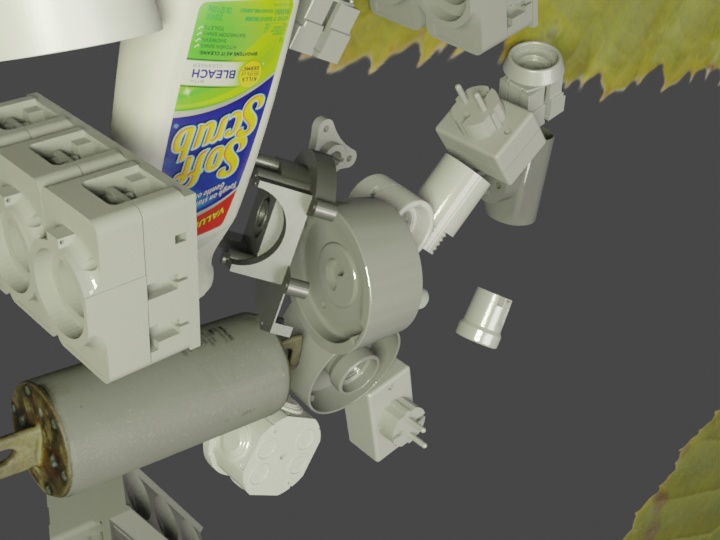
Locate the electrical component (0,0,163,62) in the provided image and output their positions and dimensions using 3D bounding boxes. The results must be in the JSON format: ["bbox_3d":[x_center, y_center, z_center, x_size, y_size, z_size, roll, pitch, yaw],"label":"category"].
[{"bbox_3d":[-0.149,-0.128,0.524,0.099,0.099,0.064,-28,127,-32],"label":"electrical component"}]

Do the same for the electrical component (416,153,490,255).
[{"bbox_3d":[0.061,-0.046,0.842,0.081,0.043,0.043,-54,142,5],"label":"electrical component"}]

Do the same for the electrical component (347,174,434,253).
[{"bbox_3d":[0.022,-0.038,0.806,0.055,0.047,0.055,-27,132,-33],"label":"electrical component"}]

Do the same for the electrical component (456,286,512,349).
[{"bbox_3d":[0.113,0.042,0.967,0.040,0.040,0.046,19,95,-51],"label":"electrical component"}]

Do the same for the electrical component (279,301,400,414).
[{"bbox_3d":[-0.019,0.060,0.836,0.099,0.064,0.099,-31,148,-22],"label":"electrical component"}]

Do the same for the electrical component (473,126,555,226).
[{"bbox_3d":[0.120,-0.077,0.889,0.079,0.043,0.077,-16,126,-39],"label":"electrical component"}]

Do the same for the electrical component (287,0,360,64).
[{"bbox_3d":[-0.027,-0.165,0.669,0.066,0.048,0.055,7,118,-49],"label":"electrical component"}]

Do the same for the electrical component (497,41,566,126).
[{"bbox_3d":[0.137,-0.148,0.858,0.066,0.048,0.055,-34,144,-27],"label":"electrical component"}]

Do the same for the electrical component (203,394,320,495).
[{"bbox_3d":[-0.074,0.128,0.813,0.080,0.051,0.080,-27,133,-33],"label":"electrical component"}]

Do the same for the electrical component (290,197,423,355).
[{"bbox_3d":[0.000,0.000,0.753,0.060,0.108,0.108,-13,125,-33],"label":"electrical component"}]

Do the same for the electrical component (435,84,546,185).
[{"bbox_3d":[0.093,-0.113,0.816,0.047,0.066,0.076,-50,141,-9],"label":"electrical component"}]

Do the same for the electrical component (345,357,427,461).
[{"bbox_3d":[0.028,0.122,0.899,0.047,0.076,0.083,-33,136,-28],"label":"electrical component"}]

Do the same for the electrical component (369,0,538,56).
[{"bbox_3d":[0.046,-0.234,0.651,0.060,0.105,0.186,-34,136,-27],"label":"electrical component"}]

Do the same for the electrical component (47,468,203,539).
[{"bbox_3d":[-0.160,0.183,0.743,0.063,0.078,0.121,-24,139,5],"label":"electrical component"}]

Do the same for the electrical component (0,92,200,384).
[{"bbox_3d":[-0.151,-0.020,0.548,0.062,0.150,0.089,-24,131,-37],"label":"electrical component"}]
